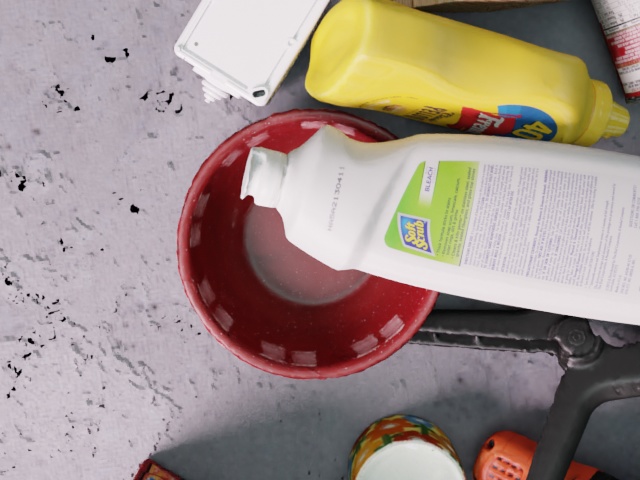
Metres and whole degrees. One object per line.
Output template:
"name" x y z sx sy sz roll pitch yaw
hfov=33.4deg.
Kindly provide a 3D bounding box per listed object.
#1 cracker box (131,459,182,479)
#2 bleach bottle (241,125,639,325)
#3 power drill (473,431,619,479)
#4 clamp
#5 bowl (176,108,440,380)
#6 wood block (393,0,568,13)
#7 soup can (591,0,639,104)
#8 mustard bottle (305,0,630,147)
"cracker box" -0.042 0.235 0.627 0.213 0.164 0.072 31 98 -3
"bleach bottle" 0.083 -0.020 0.593 0.250 0.068 0.102 11 84 -9
"power drill" 0.155 0.233 0.649 0.185 0.057 0.188 25 98 30
"clamp" 0.155 0.076 0.645 0.210 0.036 0.164 -24 64 -3
"bowl" -0.004 0.001 0.652 0.162 0.055 0.162 0 97 0
"wood block" 0.094 -0.235 0.589 0.090 0.091 0.206 -10 100 -41
"soup can" 0.197 -0.139 0.628 0.068 0.068 0.102 -21 96 2
"mustard bottle" 0.094 -0.089 0.616 0.191 0.096 0.058 11 82 -19
